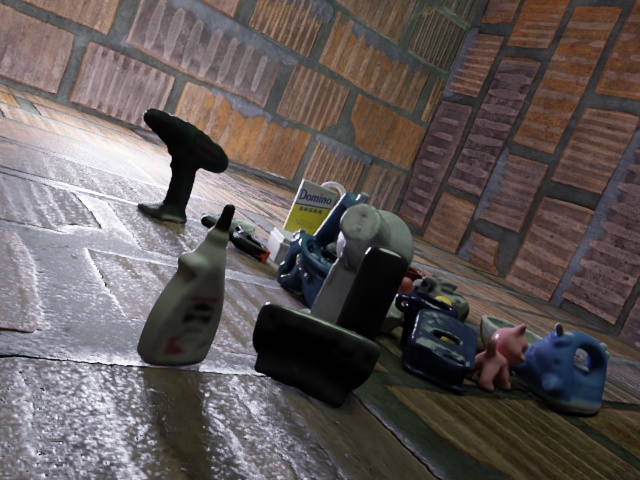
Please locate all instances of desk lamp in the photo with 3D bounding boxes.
[{"bbox_3d":[0.048,0.050,0.842,0.117,0.213,0.204,25,9,18],"label":"desk lamp"}]

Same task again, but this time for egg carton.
[{"bbox_3d":[0.078,0.111,1.037,0.149,0.069,0.108,29,10,37],"label":"egg carton"}]

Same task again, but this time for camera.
[{"bbox_3d":[0.283,0.143,1.273,0.137,0.101,0.142,17,10,-35],"label":"camera"}]

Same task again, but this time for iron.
[{"bbox_3d":[0.471,0.233,1.056,0.259,0.141,0.118,17,10,-36],"label":"iron"}]

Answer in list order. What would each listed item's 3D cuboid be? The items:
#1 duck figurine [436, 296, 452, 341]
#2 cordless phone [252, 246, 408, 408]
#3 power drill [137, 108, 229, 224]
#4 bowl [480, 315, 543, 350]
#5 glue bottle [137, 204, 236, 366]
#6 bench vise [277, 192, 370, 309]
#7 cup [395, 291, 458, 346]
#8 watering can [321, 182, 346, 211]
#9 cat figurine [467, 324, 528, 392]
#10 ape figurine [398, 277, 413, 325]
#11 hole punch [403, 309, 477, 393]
[{"bbox_3d":[0.229,0.152,1.125,0.077,0.086,0.105,25,8,14],"label":"duck figurine"},{"bbox_3d":[0.011,0.079,0.659,0.147,0.185,0.094,22,8,-5],"label":"cordless phone"},{"bbox_3d":[-0.298,-0.146,1.192,0.075,0.208,0.230,28,10,33],"label":"power drill"},{"bbox_3d":[0.391,0.220,1.157,0.167,0.075,0.167,22,8,-3],"label":"bowl"},{"bbox_3d":[-0.121,0.043,0.576,0.037,0.173,0.078,28,10,33],"label":"glue bottle"},{"bbox_3d":[0.001,0.002,1.006,0.122,0.220,0.206,14,12,-47],"label":"bench vise"},{"bbox_3d":[0.167,0.143,0.981,0.118,0.095,0.091,19,9,-24],"label":"cup"},{"bbox_3d":[0.011,-0.062,1.529,0.101,0.194,0.173,24,8,8],"label":"watering can"},{"bbox_3d":[0.309,0.191,0.977,0.067,0.118,0.128,29,11,40],"label":"cat figurine"},{"bbox_3d":[0.154,0.116,1.133,0.076,0.092,0.078,25,9,16],"label":"ape figurine"},{"bbox_3d":[0.190,0.169,0.890,0.108,0.091,0.101,23,8,4],"label":"hole punch"}]
